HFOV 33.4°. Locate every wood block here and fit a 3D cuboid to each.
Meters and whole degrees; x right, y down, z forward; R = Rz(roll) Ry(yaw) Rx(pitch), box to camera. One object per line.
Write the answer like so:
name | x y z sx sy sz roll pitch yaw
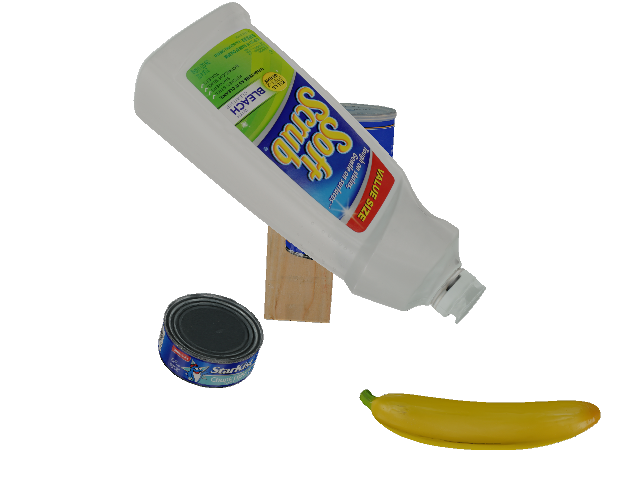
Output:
wood block | -0.025 -0.006 1.398 0.090 0.206 0.091 3 24 -2

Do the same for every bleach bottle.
bleach bottle | 0.002 -0.043 0.677 0.102 0.251 0.068 -42 -16 -33

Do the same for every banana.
banana | 0.127 0.141 0.857 0.198 0.037 0.069 5 25 8

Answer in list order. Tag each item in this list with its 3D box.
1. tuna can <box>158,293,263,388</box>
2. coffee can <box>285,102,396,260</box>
tuna can | -0.094 0.085 0.903 0.086 0.034 0.086 13 34 -9
coffee can | 0.019 -0.059 1.035 0.103 0.140 0.103 2 13 -1
